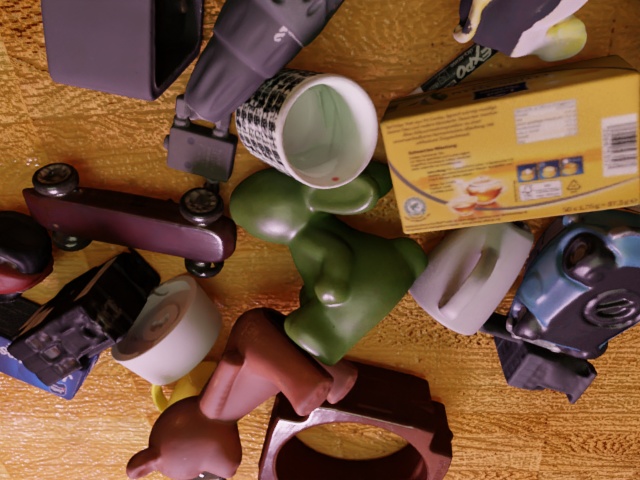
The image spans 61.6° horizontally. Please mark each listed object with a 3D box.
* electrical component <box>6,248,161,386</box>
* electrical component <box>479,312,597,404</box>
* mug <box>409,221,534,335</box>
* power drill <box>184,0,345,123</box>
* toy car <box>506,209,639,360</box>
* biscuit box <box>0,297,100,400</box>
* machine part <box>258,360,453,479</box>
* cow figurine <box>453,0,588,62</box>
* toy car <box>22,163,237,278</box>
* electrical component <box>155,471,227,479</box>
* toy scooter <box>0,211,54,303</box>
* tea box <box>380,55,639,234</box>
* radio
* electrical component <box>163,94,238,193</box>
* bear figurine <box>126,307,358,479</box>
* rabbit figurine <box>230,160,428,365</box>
[{"bbox_3d":[-0.241,0.078,0.542,0.134,0.115,0.058,-28,110,21],"label":"electrical component"},{"bbox_3d":[0.205,0.109,0.538,0.119,0.075,0.047,15,121,-8],"label":"electrical component"},{"bbox_3d":[0.136,0.022,0.479,0.081,0.109,0.107,38,110,13],"label":"mug"},{"bbox_3d":[-0.027,-0.180,0.301,0.232,0.207,0.086,-46,72,2],"label":"power drill"},{"bbox_3d":[0.234,0.027,0.468,0.109,0.103,0.161,18,136,-10],"label":"toy car"},{"bbox_3d":[-0.351,0.103,0.599,0.202,0.063,0.059,27,121,-10],"label":"biscuit box"},{"bbox_3d":[0.037,0.238,0.628,0.201,0.087,0.201,13,120,-3],"label":"machine part"},{"bbox_3d":[0.150,-0.172,0.302,0.098,0.068,0.167,-10,163,-26],"label":"cow figurine"},{"bbox_3d":[-0.177,-0.021,0.510,0.202,0.053,0.089,11,138,4],"label":"toy car"},{"bbox_3d":[-0.172,0.304,0.713,0.078,0.045,0.102,-3,121,9],"label":"electrical component"},{"bbox_3d":[-0.364,0.010,0.538,0.184,0.075,0.135,32,119,-10],"label":"toy scooter"},{"bbox_3d":[0.139,-0.069,0.404,0.170,0.068,0.098,-5,117,19],"label":"tea box"},{"bbox_3d":[-0.117,-0.218,0.338,0.073,0.131,0.229,12,121,-2],"label":"radio"},{"bbox_3d":[-0.109,-0.081,0.486,0.063,0.021,0.094,14,123,-2],"label":"electrical component"},{"bbox_3d":[-0.077,0.165,0.508,0.132,0.120,0.196,35,91,22],"label":"bear figurine"},{"bbox_3d":[-0.001,-0.001,0.472,0.170,0.121,0.159,45,114,-3],"label":"rabbit figurine"}]
